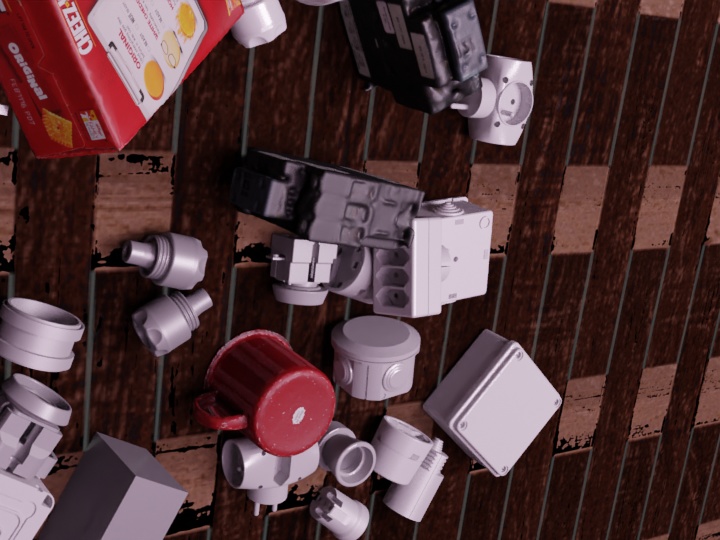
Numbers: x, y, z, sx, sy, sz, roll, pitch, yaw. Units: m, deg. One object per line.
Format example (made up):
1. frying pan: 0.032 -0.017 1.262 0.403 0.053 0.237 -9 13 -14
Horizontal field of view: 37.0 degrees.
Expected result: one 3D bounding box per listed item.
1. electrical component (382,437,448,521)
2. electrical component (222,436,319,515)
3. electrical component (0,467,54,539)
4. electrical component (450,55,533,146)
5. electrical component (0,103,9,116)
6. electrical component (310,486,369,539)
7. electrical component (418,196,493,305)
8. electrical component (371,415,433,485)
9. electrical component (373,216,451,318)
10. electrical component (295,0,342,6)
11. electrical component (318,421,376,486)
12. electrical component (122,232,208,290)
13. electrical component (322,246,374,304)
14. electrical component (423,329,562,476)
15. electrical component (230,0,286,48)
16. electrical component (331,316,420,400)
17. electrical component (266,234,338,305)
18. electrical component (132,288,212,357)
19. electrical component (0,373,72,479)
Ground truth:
1. electrical component: 0.060 0.205 1.077 0.043 0.043 0.081 29 89 -39
2. electrical component: -0.082 0.184 0.967 0.077 0.043 0.079 -5 110 -34
3. electrical component: -0.296 0.193 0.808 0.078 0.057 0.113 36 85 -39
4. electrical component: 0.115 -0.156 0.980 0.079 0.044 0.077 -1 108 -35
5. electrical component: -0.273 -0.126 0.664 0.079 0.121 0.063 7 100 -37
6. electrical component: -0.020 0.234 1.034 0.046 0.040 0.040 42 81 -32
7. electrical component: 0.075 -0.016 1.001 0.100 0.048 0.099 -10 113 -32
8. electrical component: 0.036 0.175 1.043 0.055 0.055 0.047 25 96 -39
9. electrical component: 0.053 -0.005 0.931 0.076 0.047 0.083 -6 98 -47
10. electrical component: -0.025 -0.245 0.826 0.079 0.077 0.043 -50 128 -10
11. electrical component: -0.018 0.169 1.000 0.045 0.055 0.045 -13 114 -31
12. electrical component: -0.155 -0.009 0.843 0.062 0.043 0.043 12 99 -37
13. electrical component: 0.000 0.000 0.951 0.047 0.055 0.055 25 92 -42
14. electrical component: 0.136 0.136 1.097 0.108 0.056 0.108 -50 128 -10
15. electrical component: -0.085 -0.205 0.820 0.043 0.043 0.062 -36 123 -20
16. electrical component: 0.013 0.078 0.973 0.080 0.080 0.051 -12 119 -32
17. electrical component: -0.050 0.000 0.921 0.066 0.048 0.055 1 99 -36
18. electrical component: -0.149 0.037 0.865 0.062 0.043 0.043 -34 123 -23
19. electrical component: -0.255 0.115 0.809 0.078 0.058 0.057 36 87 -38
